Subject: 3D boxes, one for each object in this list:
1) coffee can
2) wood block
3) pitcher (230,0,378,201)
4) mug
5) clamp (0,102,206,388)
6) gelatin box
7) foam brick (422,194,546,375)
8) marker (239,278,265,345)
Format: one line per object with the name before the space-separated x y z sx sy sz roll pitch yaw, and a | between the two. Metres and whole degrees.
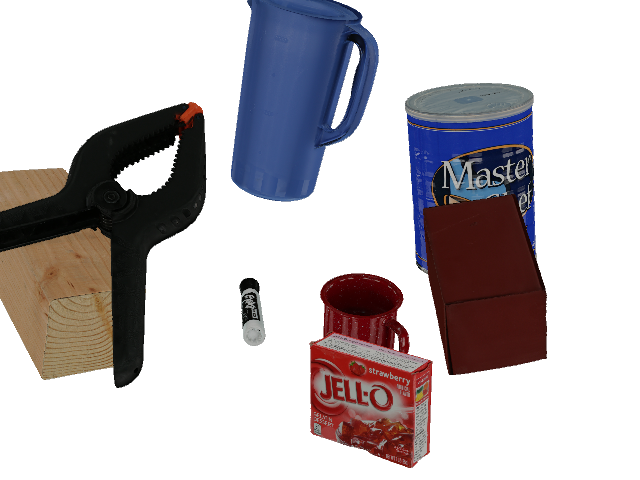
coffee can | 0.125 -0.050 0.881 0.103 0.140 0.103 -5 21 2
wood block | -0.250 0.024 1.004 0.090 0.091 0.206 -7 38 -33
pitcher | -0.029 -0.172 1.296 0.144 0.243 0.149 6 24 -15
mug | 0.054 0.100 1.205 0.117 0.081 0.093 26 37 35
clamp | -0.133 -0.010 0.708 0.165 0.209 0.036 36 -30 13
gelatin box | 0.034 0.111 0.753 0.089 0.073 0.030 13 23 33
foam brick | 0.085 0.022 0.554 0.051 0.053 0.078 -8 41 2
marker | -0.061 0.061 0.953 0.020 0.020 0.121 0 18 -6
